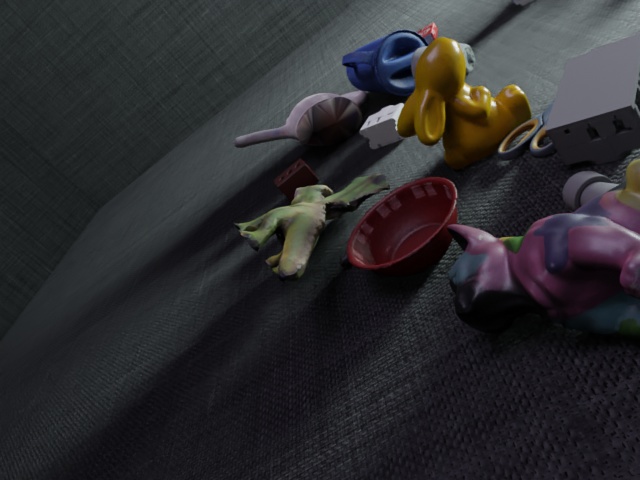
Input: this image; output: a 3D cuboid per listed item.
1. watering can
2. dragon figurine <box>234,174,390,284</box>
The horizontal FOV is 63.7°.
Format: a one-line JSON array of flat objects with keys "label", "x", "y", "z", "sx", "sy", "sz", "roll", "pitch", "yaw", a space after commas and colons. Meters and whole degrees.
[{"label": "watering can", "x": -0.037, "y": -0.274, "z": 1.223, "sx": 0.348, "sy": 0.102, "sz": 0.227, "roll": -24, "pitch": 23, "yaw": -3}, {"label": "dragon figurine", "x": 0.002, "y": -0.040, "z": 0.801, "sx": 0.244, "sy": 0.121, "sz": 0.412, "roll": -36, "pitch": 16, "yaw": -9}]
